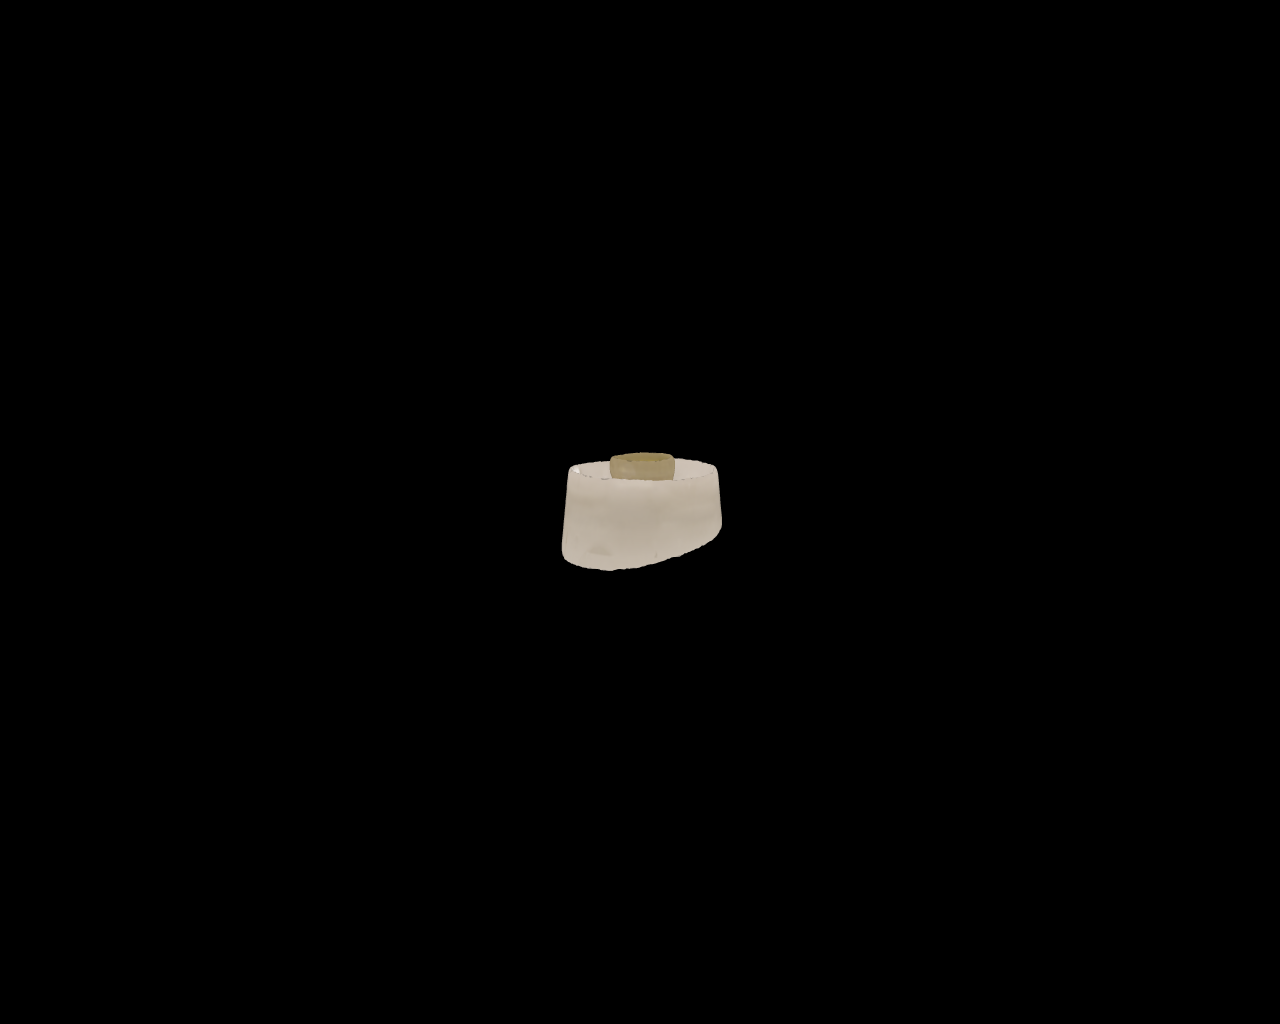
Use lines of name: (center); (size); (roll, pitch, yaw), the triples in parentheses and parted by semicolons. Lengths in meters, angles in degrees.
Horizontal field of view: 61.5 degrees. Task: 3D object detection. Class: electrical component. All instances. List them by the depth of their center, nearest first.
electrical component: (0.001, -0.003, 0.650); (0.099, 0.064, 0.099); (0, 11, 0)
